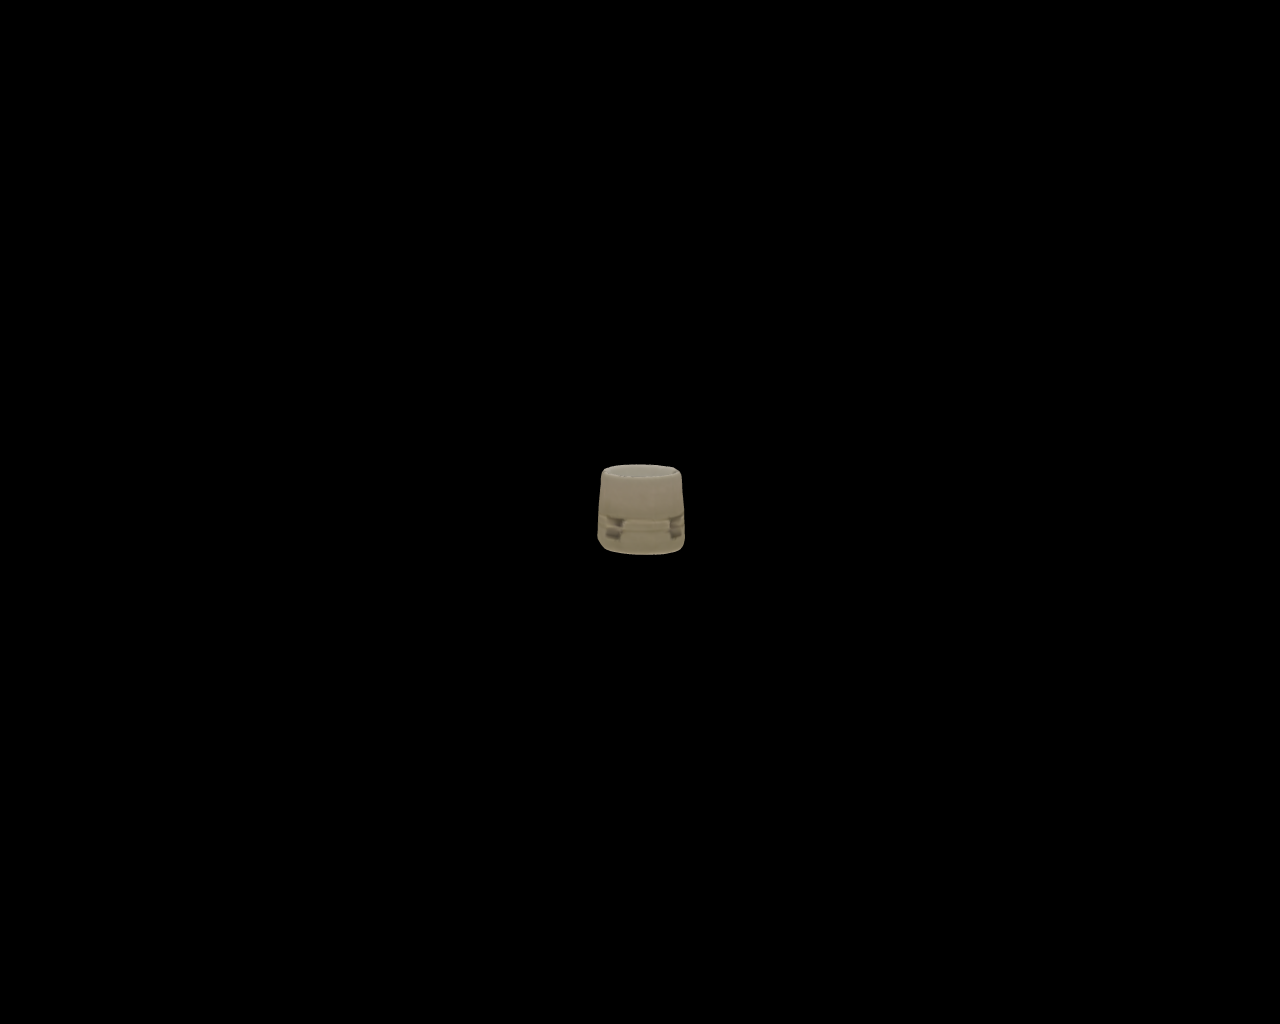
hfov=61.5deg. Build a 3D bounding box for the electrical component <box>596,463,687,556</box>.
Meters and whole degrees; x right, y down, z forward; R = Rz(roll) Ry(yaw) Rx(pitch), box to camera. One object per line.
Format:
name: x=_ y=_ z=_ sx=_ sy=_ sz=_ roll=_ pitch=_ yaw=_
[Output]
electrical component: x=0.001 y=-0.003 z=0.650 sx=0.055 sy=0.047 sz=0.055 roll=0 pitch=11 yaw=0
